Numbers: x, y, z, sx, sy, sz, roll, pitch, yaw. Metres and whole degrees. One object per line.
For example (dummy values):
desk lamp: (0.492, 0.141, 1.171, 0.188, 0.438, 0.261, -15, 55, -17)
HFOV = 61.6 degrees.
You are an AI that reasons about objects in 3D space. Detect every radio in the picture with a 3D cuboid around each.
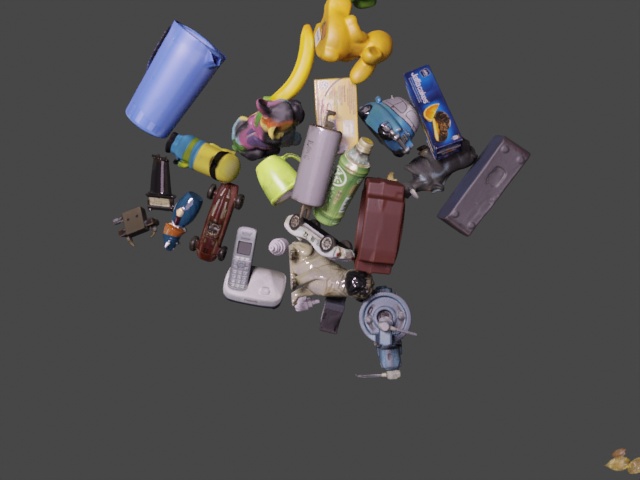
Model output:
radio: (0.360, -0.121, 1.194, 0.073, 0.131, 0.229, 33, 100, -1)

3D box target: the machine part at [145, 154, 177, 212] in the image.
machine part: (-0.384, -0.137, 1.294, 0.084, 0.039, 0.138, 3, 102, 12)

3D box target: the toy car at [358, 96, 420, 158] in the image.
toy car: (0.161, -0.258, 1.167, 0.103, 0.162, 0.109, -43, 127, 6)

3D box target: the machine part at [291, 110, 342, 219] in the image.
machine part: (-0.008, -0.162, 1.173, 0.079, 0.079, 0.243, 16, 104, 1)

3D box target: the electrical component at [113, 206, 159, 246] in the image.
electrical component: (-0.448, -0.035, 1.314, 0.102, 0.045, 0.078, -26, 69, 5)

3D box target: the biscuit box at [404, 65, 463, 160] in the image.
biscuit box: (0.245, -0.279, 1.170, 0.063, 0.059, 0.203, -20, 71, 5)

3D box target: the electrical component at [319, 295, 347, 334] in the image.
electrical component: (0.035, 0.159, 1.295, 0.048, 0.075, 0.119, 13, 104, -2)

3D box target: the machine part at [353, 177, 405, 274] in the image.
machine part: (0.130, -0.034, 1.190, 0.087, 0.201, 0.201, 6, 100, 1)

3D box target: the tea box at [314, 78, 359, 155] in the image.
tea box: (0.039, -0.278, 1.222, 0.098, 0.068, 0.169, -1, 99, 4)

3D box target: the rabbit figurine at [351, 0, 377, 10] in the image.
rabbit figurine: (0.029, -0.560, 1.146, 0.170, 0.159, 0.121, 7, 111, 18)

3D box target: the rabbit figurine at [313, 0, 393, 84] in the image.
rabbit figurine: (0.085, -0.425, 1.158, 0.173, 0.162, 0.122, 4, 145, -25)

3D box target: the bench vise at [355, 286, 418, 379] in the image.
bench vise: (0.149, 0.215, 1.224, 0.129, 0.240, 0.223, 4, 84, 7)

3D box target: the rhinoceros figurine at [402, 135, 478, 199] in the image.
rhinoceros figurine: (0.264, -0.165, 1.228, 0.190, 0.073, 0.112, -30, 107, 7)

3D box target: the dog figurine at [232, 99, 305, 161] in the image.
dog figurine: (-0.120, -0.243, 1.165, 0.192, 0.219, 0.108, -20, 95, 7)

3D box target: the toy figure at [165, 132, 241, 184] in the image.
toy figure: (-0.272, -0.189, 1.249, 0.180, 0.089, 0.082, 27, 108, -3)

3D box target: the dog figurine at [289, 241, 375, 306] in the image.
dog figurine: (0.023, 0.067, 1.258, 0.191, 0.121, 0.172, -5, 65, -4)

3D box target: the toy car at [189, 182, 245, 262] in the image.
toy car: (-0.248, -0.042, 1.293, 0.089, 0.053, 0.202, 22, 102, 3)

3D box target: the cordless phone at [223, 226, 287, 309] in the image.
cordless phone: (-0.148, 0.064, 1.290, 0.147, 0.089, 0.184, 10, 96, 3)

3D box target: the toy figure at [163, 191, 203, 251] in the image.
toy figure: (-0.336, -0.044, 1.293, 0.154, 0.064, 0.058, -55, 49, 13)

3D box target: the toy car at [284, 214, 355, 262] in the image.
toy car: (-0.003, -0.004, 1.221, 0.202, 0.073, 0.056, 35, 103, 40)
